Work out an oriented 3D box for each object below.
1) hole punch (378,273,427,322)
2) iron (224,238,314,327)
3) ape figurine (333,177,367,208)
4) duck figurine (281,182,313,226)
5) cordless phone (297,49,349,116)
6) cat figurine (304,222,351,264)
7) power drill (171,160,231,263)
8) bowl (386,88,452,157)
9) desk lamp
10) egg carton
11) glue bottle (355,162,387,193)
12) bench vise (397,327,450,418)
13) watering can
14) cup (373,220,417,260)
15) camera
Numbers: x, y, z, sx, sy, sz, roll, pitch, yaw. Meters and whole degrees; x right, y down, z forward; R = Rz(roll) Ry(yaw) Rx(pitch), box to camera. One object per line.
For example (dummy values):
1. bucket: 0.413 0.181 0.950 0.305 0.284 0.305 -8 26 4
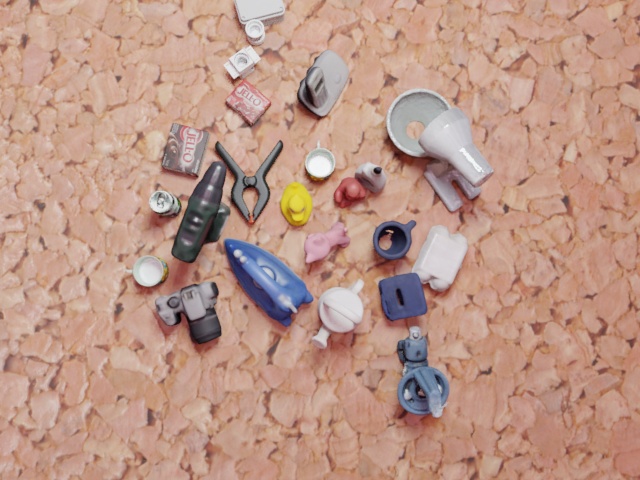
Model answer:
1. hole punch: 0.195 0.137 1.363 0.101 0.091 0.109 -14 88 -3
2. iron: -0.136 0.084 1.323 0.258 0.141 0.119 43 86 0
3. ape figurine: 0.074 -0.116 1.369 0.078 0.092 0.076 11 86 -2
4. duck figurine: -0.056 -0.089 1.364 0.077 0.086 0.105 -5 87 -3
5. cordless phone: 0.009 -0.381 1.333 0.094 0.185 0.148 27 86 -1
6. cat figurine: 0.012 0.005 1.347 0.128 0.117 0.067 -29 89 -4
7. power drill: -0.259 -0.058 1.291 0.075 0.208 0.230 22 86 -1
8. bowl: 0.239 -0.278 1.395 0.167 0.074 0.167 0 87 -3
9. desk lamp: 0.314 -0.184 1.324 0.118 0.213 0.203 -35 89 -4
10. egg carton: 0.290 0.045 1.383 0.107 0.069 0.150 24 86 -1
11. glue bottle: 0.124 -0.152 1.333 0.078 0.173 0.037 34 86 0
12. bench vise: 0.221 0.311 1.291 0.121 0.219 0.207 -25 88 -4
13. watering can: 0.046 0.168 1.302 0.101 0.194 0.173 14 86 -2
14. cup: 0.175 -0.006 1.367 0.118 0.095 0.092 -40 89 -4
15. camera: -0.295 0.176 1.331 0.143 0.100 0.137 -20 88 -4
